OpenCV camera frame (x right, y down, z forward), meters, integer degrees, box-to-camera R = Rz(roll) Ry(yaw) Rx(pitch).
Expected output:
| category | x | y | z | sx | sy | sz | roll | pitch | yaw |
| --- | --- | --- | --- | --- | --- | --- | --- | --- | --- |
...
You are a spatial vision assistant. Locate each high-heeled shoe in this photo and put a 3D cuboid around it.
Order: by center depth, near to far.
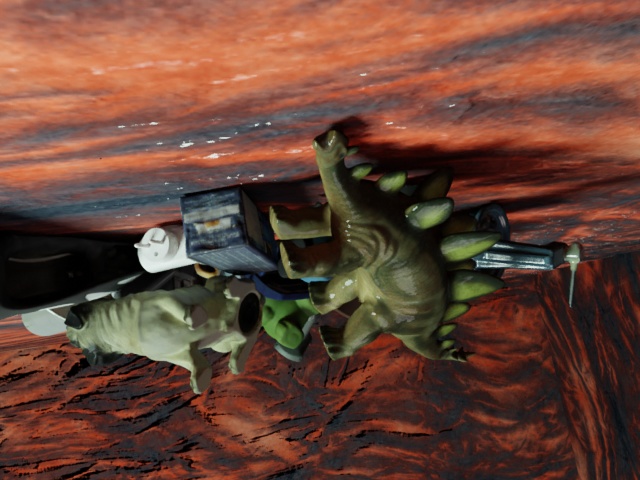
| category | x | y | z | sx | sy | sz | roll | pitch | yaw |
| --- | --- | --- | --- | --- | --- | --- | --- | --- | --- |
| high-heeled shoe | -0.263 | 0.026 | 0.534 | 0.145 | 0.086 | 0.248 | -11 | 175 | -3 |

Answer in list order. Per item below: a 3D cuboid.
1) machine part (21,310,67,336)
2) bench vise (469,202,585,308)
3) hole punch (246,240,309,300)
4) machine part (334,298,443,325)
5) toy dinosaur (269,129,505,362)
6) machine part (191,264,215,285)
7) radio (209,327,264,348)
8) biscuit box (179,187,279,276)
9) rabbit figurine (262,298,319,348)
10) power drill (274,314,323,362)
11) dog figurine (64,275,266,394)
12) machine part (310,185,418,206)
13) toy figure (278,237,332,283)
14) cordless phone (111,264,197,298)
| category | x | y | z | sx | sy | sz | roll | pitch | yaw |
| --- | --- | --- | --- | --- | --- | --- | --- | --- | --- |
| machine part | -0.415 | 0.109 | 0.868 | 0.243 | 0.079 | 0.079 | -16 | 168 | 42 |
| bench vise | 0.225 | 0.015 | 0.737 | 0.241 | 0.128 | 0.223 | 5 | -170 | 42 |
| hole punch | -0.056 | 0.051 | 0.849 | 0.142 | 0.092 | 0.116 | -5 | 174 | -42 |
| machine part | 0.100 | 0.082 | 0.905 | 0.201 | 0.087 | 0.201 | 28 | 155 | -19 |
| toy dinosaur | 0.085 | 0.045 | 0.556 | 0.199 | 0.105 | 0.470 | -20 | 143 | 5 |
| machine part | -0.242 | 0.076 | 0.902 | 0.179 | 0.056 | 0.179 | -10 | 170 | -2 |
| radio | -0.153 | 0.153 | 1.191 | 0.131 | 0.073 | 0.229 | -17 | -172 | 33 |
| biscuit box | -0.089 | -0.001 | 0.581 | 0.063 | 0.059 | 0.202 | -11 | 170 | 2 |
| rabbit figurine | -0.100 | 0.096 | 0.995 | 0.170 | 0.121 | 0.159 | 45 | 164 | -28 |
| power drill | -0.029 | 0.170 | 1.191 | 0.086 | 0.207 | 0.232 | 25 | -151 | 6 |
| dog figurine | -0.181 | 0.090 | 0.645 | 0.191 | 0.121 | 0.172 | 6 | -174 | 27 |
| machine part | 0.062 | -0.038 | 0.583 | 0.139 | 0.039 | 0.084 | -10 | 163 | 13 |
| toy figure | 0.024 | 0.013 | 0.678 | 0.082 | 0.089 | 0.180 | 18 | -173 | 38 |
| cordless phone | -0.274 | 0.054 | 0.740 | 0.184 | 0.088 | 0.146 | 3 | 172 | -2 |
